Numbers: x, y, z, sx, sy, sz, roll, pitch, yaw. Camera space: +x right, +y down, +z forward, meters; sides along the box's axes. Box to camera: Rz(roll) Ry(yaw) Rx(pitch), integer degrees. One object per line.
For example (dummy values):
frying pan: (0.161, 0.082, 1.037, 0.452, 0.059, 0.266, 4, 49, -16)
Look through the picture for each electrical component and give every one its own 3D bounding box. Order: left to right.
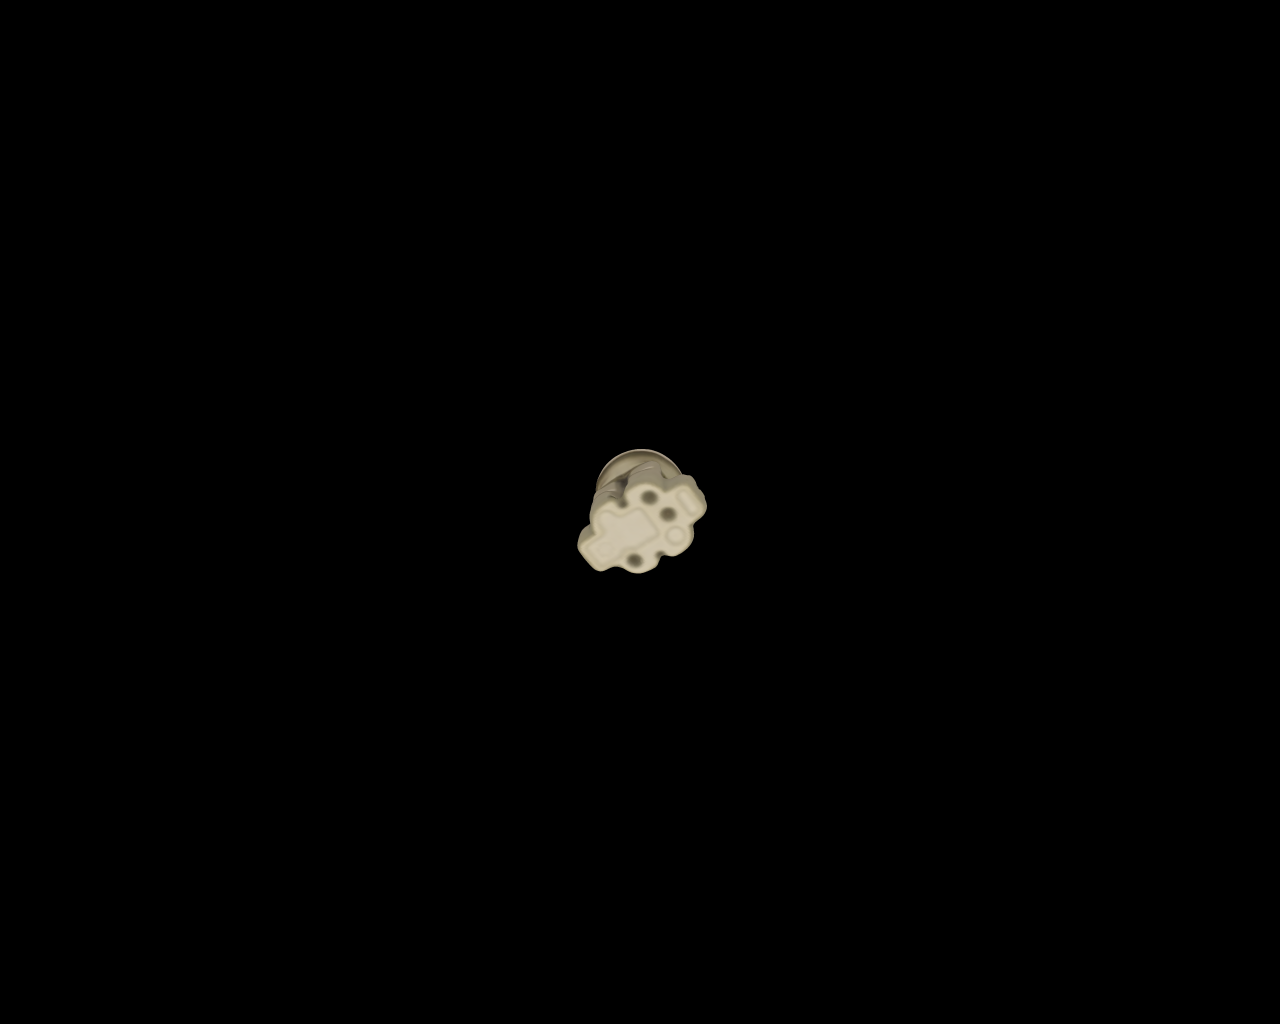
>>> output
electrical component: (0.001, -0.003, 0.650, 0.078, 0.058, 0.057, -30, 23, 14)
